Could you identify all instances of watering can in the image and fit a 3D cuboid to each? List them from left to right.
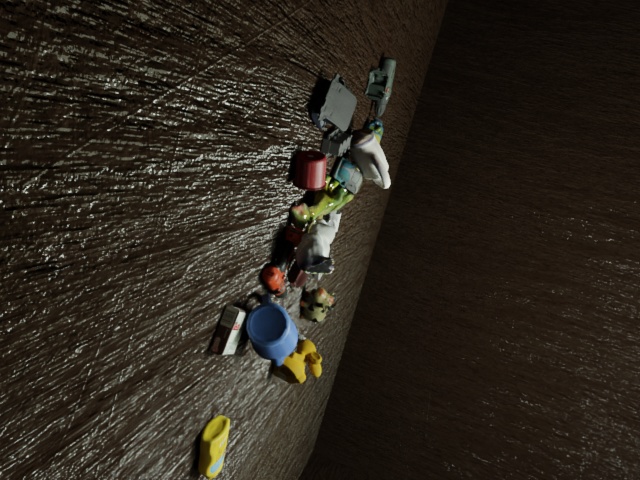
[{"bbox_3d":[0.169,-0.301,1.872,0.104,0.221,0.352,-28,21,-1],"label":"watering can"}]

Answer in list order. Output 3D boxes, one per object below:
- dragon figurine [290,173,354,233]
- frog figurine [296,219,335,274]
[{"bbox_3d":[0.005,-0.082,1.634,0.123,0.242,0.408,35,5,18],"label":"dragon figurine"},{"bbox_3d":[-0.014,0.011,1.454,0.122,0.162,0.135,-17,-27,13],"label":"frog figurine"}]
